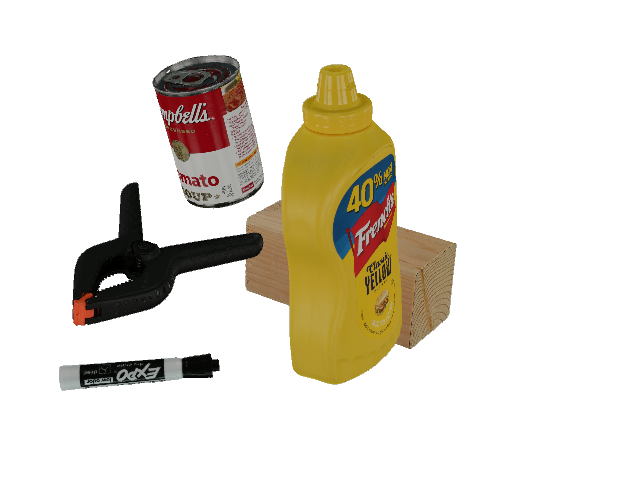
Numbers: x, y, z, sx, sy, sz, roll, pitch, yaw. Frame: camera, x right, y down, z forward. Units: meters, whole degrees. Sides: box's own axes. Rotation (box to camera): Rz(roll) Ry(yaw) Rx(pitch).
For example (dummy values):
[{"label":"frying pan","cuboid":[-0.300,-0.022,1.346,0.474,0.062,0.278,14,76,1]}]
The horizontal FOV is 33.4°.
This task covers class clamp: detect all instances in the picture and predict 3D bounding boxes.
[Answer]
[{"label":"clamp","cuboid":[-0.178,0.013,1.033,0.165,0.036,0.209,26,38,23]}]

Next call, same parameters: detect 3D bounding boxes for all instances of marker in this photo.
[{"label":"marker","cuboid":[-0.138,0.101,0.819,0.121,0.020,0.020,-4,0,-5]}]

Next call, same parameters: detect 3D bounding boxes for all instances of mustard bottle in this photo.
[{"label":"mustard bottle","cuboid":[0.014,-0.014,0.656,0.058,0.192,0.096,13,32,30]}]

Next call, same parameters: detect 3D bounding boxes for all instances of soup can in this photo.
[{"label":"soup can","cuboid":[-0.086,-0.085,0.838,0.068,0.102,0.068,-8,32,5]}]

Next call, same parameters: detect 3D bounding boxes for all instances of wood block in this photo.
[{"label":"wood block","cuboid":[0.029,0.029,1.133,0.206,0.091,0.090,18,30,29]}]
